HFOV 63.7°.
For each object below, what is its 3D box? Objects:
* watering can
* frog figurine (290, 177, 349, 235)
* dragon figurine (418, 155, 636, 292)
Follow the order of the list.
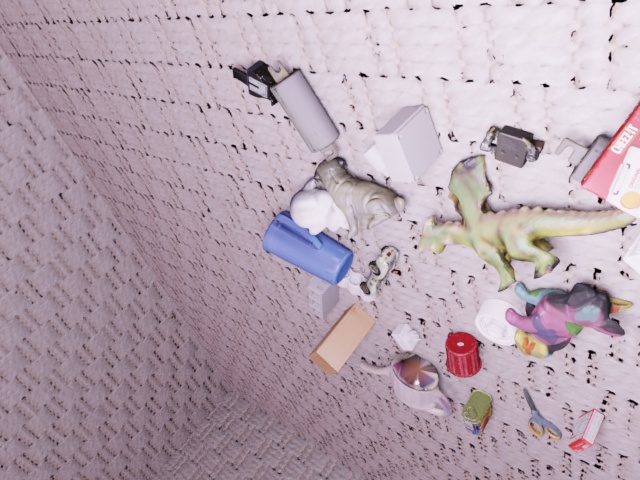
[{"bbox_3d":[0.262,0.441,1.638,0.350,0.106,0.219,26,144,29],"label":"watering can"},{"bbox_3d":[0.004,-0.066,1.305,0.161,0.124,0.134,42,132,26],"label":"frog figurine"},{"bbox_3d":[0.331,-0.048,0.954,0.243,0.124,0.403,52,141,3],"label":"dragon figurine"}]
